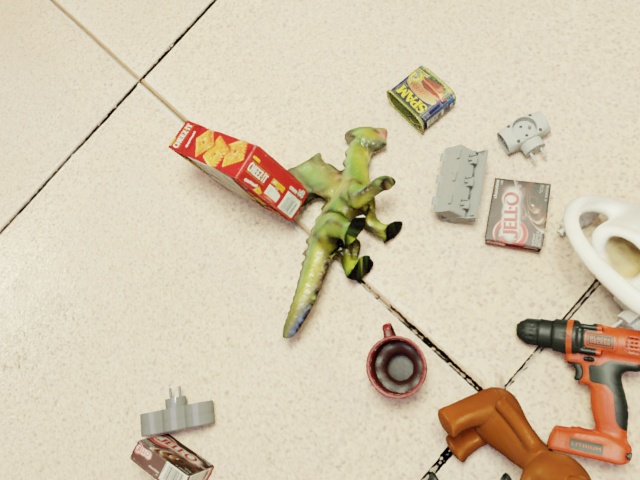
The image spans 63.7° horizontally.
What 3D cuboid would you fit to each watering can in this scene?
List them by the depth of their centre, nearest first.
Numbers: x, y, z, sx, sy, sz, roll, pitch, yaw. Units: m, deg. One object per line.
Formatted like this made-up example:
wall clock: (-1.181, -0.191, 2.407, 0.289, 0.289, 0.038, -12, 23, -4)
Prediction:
watering can: (0.495, 0.054, 0.697, 0.226, 0.101, 0.353, -23, 59, -25)

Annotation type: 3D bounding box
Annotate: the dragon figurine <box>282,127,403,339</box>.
dragon figurine: (0.003, -0.047, 0.942, 0.411, 0.120, 0.246, -49, 50, -4)
